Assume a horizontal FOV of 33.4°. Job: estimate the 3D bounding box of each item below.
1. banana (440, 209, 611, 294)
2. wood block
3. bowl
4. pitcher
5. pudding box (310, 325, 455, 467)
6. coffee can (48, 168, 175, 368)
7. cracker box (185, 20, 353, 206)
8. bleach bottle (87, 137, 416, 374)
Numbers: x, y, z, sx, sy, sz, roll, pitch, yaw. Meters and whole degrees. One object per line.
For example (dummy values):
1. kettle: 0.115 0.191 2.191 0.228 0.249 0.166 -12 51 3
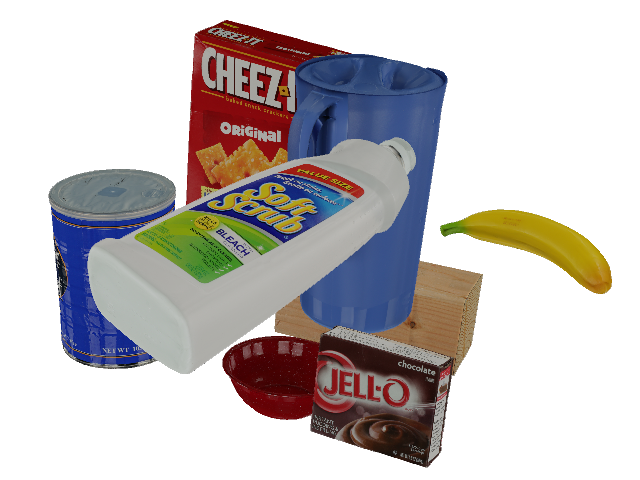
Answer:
1. banana: 0.209 0.006 1.026 0.069 0.037 0.198 -39 37 -26
2. wood block: 0.063 0.070 1.175 0.206 0.091 0.090 13 22 17
3. bowl: -0.044 0.180 1.347 0.162 0.055 0.162 4 21 -2
4. pitcher: 0.032 -0.039 0.968 0.149 0.243 0.145 -2 24 -11
5. pudding box: 0.051 0.129 0.895 0.114 0.090 0.039 12 17 23
6. coffee can: -0.171 0.022 0.901 0.103 0.140 0.103 1 24 -1
7. cracker box: -0.057 -0.107 1.132 0.164 0.214 0.072 19 31 21
8. bleach bottle: -0.030 -0.011 0.733 0.103 0.068 0.250 33 49 28
